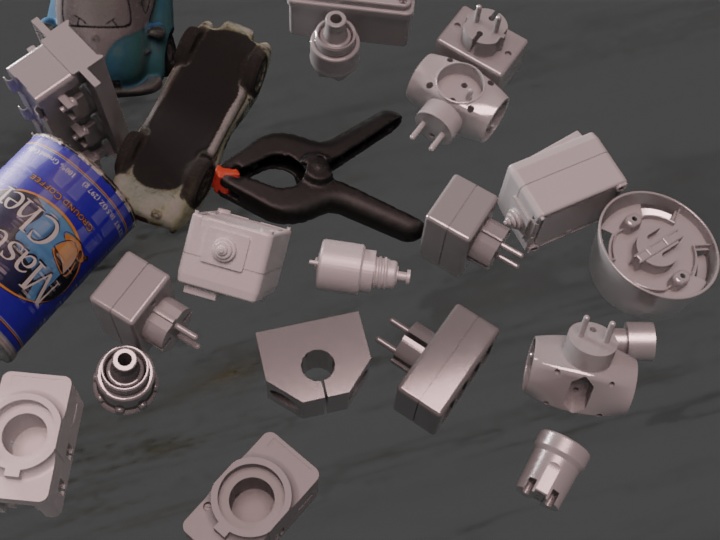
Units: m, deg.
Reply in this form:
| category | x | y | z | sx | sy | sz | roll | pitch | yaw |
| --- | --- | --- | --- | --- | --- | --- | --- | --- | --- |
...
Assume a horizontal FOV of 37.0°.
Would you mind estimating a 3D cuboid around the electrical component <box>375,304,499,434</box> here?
| category | x | y | z | sx | sy | sz | roll | pitch | yaw |
| --- | --- | --- | --- | --- | --- | --- | --- | --- | --- |
| electrical component | 0.048 | 0.064 | 0.803 | 0.076 | 0.047 | 0.083 | 33 | 67 | 12 |

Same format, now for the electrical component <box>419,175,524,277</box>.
| category | x | y | z | sx | sy | sz | roll | pitch | yaw |
| --- | --- | --- | --- | --- | --- | --- | --- | --- | --- |
| electrical component | 0.092 | -0.025 | 0.838 | 0.077 | 0.065 | 0.047 | 30 | 67 | 11 |

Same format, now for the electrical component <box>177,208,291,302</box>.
| category | x | y | z | sx | sy | sz | roll | pitch | yaw |
| --- | --- | --- | --- | --- | --- | --- | --- | --- | --- |
| electrical component | -0.095 | -0.008 | 0.801 | 0.062 | 0.096 | 0.061 | 16 | 96 | 5 |

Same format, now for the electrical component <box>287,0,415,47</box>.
| category | x | y | z | sx | sy | sz | roll | pitch | yaw |
| --- | --- | --- | --- | --- | --- | --- | --- | --- | --- |
| electrical component | -0.004 | -0.261 | 0.952 | 0.109 | 0.056 | 0.108 | 7 | 64 | 0 |

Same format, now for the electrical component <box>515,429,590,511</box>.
| category | x | y | z | sx | sy | sz | roll | pitch | yaw |
| --- | --- | --- | --- | --- | --- | --- | --- | --- | --- |
| electrical component | 0.138 | 0.144 | 0.774 | 0.040 | 0.040 | 0.046 | 29 | 73 | 11 |

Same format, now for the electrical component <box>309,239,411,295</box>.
| category | x | y | z | sx | sy | sz | roll | pitch | yaw |
| --- | --- | --- | --- | --- | --- | --- | --- | --- | --- |
| electrical component | 0.000 | 0.000 | 0.836 | 0.078 | 0.040 | 0.040 | 8 | 64 | 1 |

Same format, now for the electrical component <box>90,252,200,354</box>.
| category | x | y | z | sx | sy | sz | roll | pitch | yaw |
| --- | --- | --- | --- | --- | --- | --- | --- | --- | --- |
| electrical component | -0.151 | 0.035 | 0.797 | 0.077 | 0.065 | 0.047 | 30 | 66 | 11 |

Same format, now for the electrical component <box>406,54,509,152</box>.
| category | x | y | z | sx | sy | sz | roll | pitch | yaw |
| --- | --- | --- | --- | --- | --- | --- | --- | --- | --- |
| electrical component | 0.072 | -0.132 | 0.901 | 0.077 | 0.044 | 0.079 | 32 | 67 | 12 |

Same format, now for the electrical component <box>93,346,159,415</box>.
| category | x | y | z | sx | sy | sz | roll | pitch | yaw |
| --- | --- | --- | --- | --- | --- | --- | --- | --- | --- |
| electrical component | -0.170 | 0.075 | 0.777 | 0.048 | 0.062 | 0.048 | 4 | 65 | -9 |

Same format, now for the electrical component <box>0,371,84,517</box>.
| category | x | y | z | sx | sy | sz | roll | pitch | yaw |
| --- | --- | --- | --- | --- | --- | --- | --- | --- | --- |
| electrical component | -0.232 | 0.121 | 0.756 | 0.050 | 0.055 | 0.089 | 5 | 64 | 0 |

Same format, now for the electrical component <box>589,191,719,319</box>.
| category | x | y | z | sx | sy | sz | roll | pitch | yaw |
| --- | --- | --- | --- | --- | --- | --- | --- | --- | --- |
| electrical component | 0.228 | -0.012 | 0.840 | 0.099 | 0.064 | 0.099 | 1 | 64 | -2 |

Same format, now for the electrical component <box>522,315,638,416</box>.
| category | x | y | z | sx | sy | sz | roll | pitch | yaw |
| --- | --- | --- | --- | --- | --- | --- | --- | --- | --- |
| electrical component | 0.166 | 0.065 | 0.793 | 0.077 | 0.079 | 0.043 | 13 | 39 | 3 |

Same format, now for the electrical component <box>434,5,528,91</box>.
| category | x | y | z | sx | sy | sz | roll | pitch | yaw |
| --- | --- | --- | --- | --- | --- | --- | --- | --- | --- |
| electrical component | 0.104 | -0.196 | 0.915 | 0.066 | 0.076 | 0.047 | 32 | 67 | 12 |

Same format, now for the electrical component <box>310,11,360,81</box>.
| category | x | y | z | sx | sy | sz | roll | pitch | yaw |
| --- | --- | --- | --- | --- | --- | --- | --- | --- | --- |
| electrical component | -0.021 | -0.194 | 0.916 | 0.043 | 0.062 | 0.043 | 1 | 64 | -2 |

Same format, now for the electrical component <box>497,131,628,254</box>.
| category | x | y | z | sx | sy | sz | roll | pitch | yaw |
| --- | --- | --- | --- | --- | --- | --- | --- | --- | --- |
| electrical component | 0.153 | -0.062 | 0.861 | 0.096 | 0.061 | 0.061 | -22 | 67 | -13 |

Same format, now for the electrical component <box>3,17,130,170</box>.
| category | x | y | z | sx | sy | sz | roll | pitch | yaw |
| --- | --- | --- | --- | --- | --- | --- | --- | --- | --- |
| electrical component | -0.227 | -0.128 | 0.840 | 0.063 | 0.121 | 0.078 | -40 | 73 | -16 |

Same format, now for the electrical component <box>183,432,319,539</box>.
| category | x | y | z | sx | sy | sz | roll | pitch | yaw |
| --- | --- | --- | --- | --- | --- | --- | --- | --- | --- |
| electrical component | -0.074 | 0.163 | 0.744 | 0.050 | 0.055 | 0.089 | 38 | 68 | 14 |
